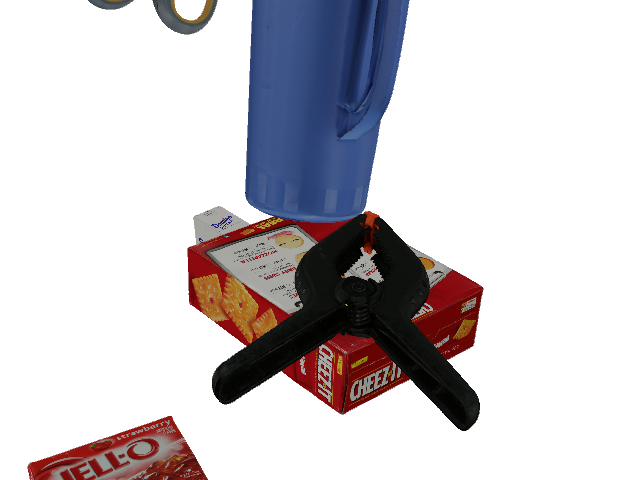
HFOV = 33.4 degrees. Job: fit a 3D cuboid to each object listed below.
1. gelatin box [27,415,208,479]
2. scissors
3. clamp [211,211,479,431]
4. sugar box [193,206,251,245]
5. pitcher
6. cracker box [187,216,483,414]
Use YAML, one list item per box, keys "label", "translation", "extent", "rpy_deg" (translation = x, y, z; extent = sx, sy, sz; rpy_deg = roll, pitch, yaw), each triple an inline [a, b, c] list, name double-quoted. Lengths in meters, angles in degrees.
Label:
- label: "gelatin box"
  translation: [-0.112, 0.140, 0.599]
  extent: [0.089, 0.030, 0.073]
  rpy_deg: [-16, 28, -20]
- label: "scissors"
  translation: [-0.117, -0.222, 0.669]
  extent: [0.096, 0.202, 0.016]
  rpy_deg: [-10, -10, -23]
- label: "clamp"
  translation: [0.035, 0.050, 0.722]
  extent: [0.164, 0.036, 0.209]
  rpy_deg: [10, 35, 10]
- label: "sugar box"
  translation: [-0.072, 0.036, 1.201]
  extent: [0.048, 0.093, 0.176]
  rpy_deg: [-25, 41, -31]
- label: "pitcher"
  translation: [0.004, -0.140, 0.907]
  extent: [0.145, 0.243, 0.149]
  rpy_deg: [9, 15, 11]
- label: "cracker box"
  translation: [0.009, 0.050, 0.947]
  extent: [0.163, 0.072, 0.214]
  rpy_deg: [-22, 38, -36]
